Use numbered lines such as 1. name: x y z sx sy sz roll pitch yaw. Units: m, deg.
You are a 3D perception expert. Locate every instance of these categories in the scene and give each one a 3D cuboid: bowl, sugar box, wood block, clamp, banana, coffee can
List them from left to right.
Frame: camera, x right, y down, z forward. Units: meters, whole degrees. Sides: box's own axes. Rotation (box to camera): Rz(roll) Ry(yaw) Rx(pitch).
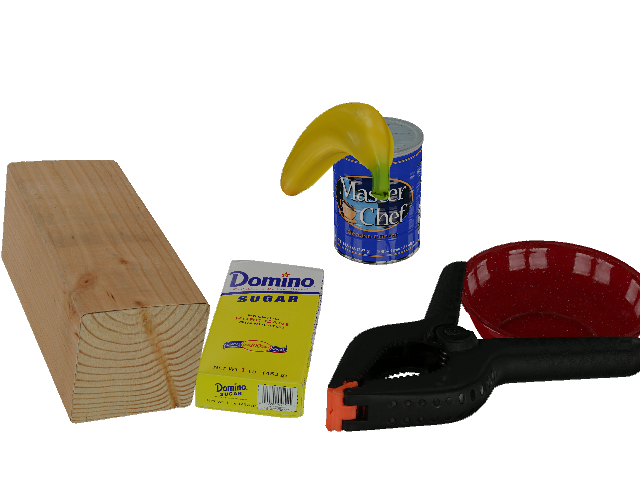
1. wood block: -0.165 0.028 0.782 0.090 0.091 0.206 -4 33 -29
2. sugar box: -0.051 0.083 0.962 0.093 0.048 0.176 6 35 2
3. banana: 0.010 -0.067 0.792 0.037 0.069 0.198 23 -5 -18
4. coffee can: 0.065 -0.058 1.224 0.103 0.140 0.103 -1 29 0
5. clamp: 0.079 0.068 0.680 0.209 0.036 0.165 -15 28 -32
6. bowl: 0.191 0.063 0.881 0.162 0.055 0.162 0 31 0
